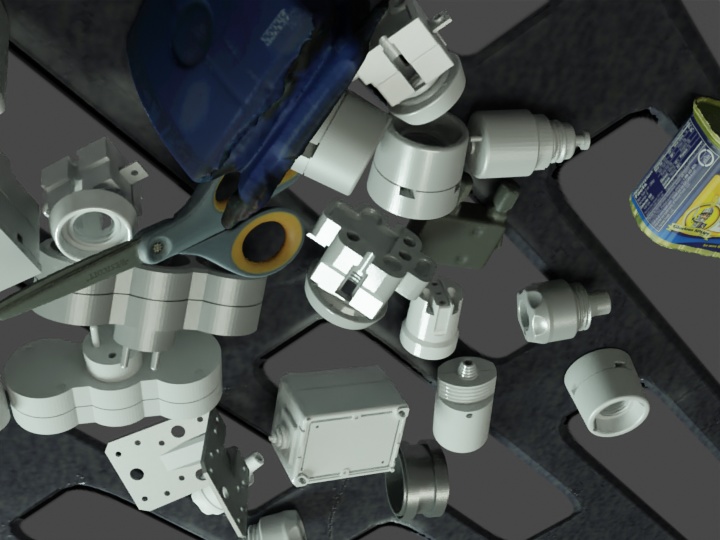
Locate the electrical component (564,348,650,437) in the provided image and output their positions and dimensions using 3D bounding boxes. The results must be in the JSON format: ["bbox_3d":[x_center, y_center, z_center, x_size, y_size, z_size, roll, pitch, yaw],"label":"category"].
[{"bbox_3d":[0.193,0.096,0.837,0.055,0.047,0.055,-8,135,-8],"label":"electrical component"}]

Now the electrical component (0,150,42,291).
[{"bbox_3d":[-0.263,-0.017,0.587,0.150,0.061,0.089,-23,135,8],"label":"electrical component"}]

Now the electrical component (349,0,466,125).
[{"bbox_3d":[0.026,-0.113,0.586,0.066,0.048,0.055,-33,126,16],"label":"electrical component"}]

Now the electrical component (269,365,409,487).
[{"bbox_3d":[-0.023,0.109,0.772,0.096,0.061,0.061,-4,122,-25],"label":"electrical component"}]

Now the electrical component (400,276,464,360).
[{"bbox_3d":[0.050,0.032,0.741,0.040,0.040,0.046,-2,128,-14],"label":"electrical component"}]

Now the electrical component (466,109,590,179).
[{"bbox_3d":[0.099,-0.076,0.646,0.078,0.040,0.040,-4,134,-12],"label":"electrical component"}]

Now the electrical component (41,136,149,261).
[{"bbox_3d":[-0.150,-0.037,0.603,0.066,0.055,0.048,-26,135,10],"label":"electrical component"}]

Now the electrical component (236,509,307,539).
[{"bbox_3d":[-0.077,0.226,0.892,0.062,0.043,0.043,-15,136,1],"label":"electrical component"}]

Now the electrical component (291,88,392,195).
[{"bbox_3d":[-0.015,-0.073,0.590,0.047,0.055,0.055,29,125,-3],"label":"electrical component"}]

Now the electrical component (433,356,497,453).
[{"bbox_3d":[0.078,0.095,0.807,0.043,0.043,0.081,-8,135,-8],"label":"electrical component"}]

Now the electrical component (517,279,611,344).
[{"bbox_3d":[0.145,0.027,0.759,0.062,0.043,0.043,-9,135,-9],"label":"electrical component"}]

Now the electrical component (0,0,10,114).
[{"bbox_3d":[-0.200,-0.101,0.497,0.062,0.096,0.061,-15,136,-1],"label":"electrical component"}]

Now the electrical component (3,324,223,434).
[{"bbox_3d":[-0.159,0.060,0.698,0.138,0.052,0.073,-5,134,-10],"label":"electrical component"}]

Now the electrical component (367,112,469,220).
[{"bbox_3d":[0.035,-0.065,0.630,0.055,0.055,0.047,-1,130,-15],"label":"electrical component"}]

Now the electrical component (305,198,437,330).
[{"bbox_3d":[0.000,0.000,0.677,0.078,0.058,0.057,34,127,0],"label":"electrical component"}]

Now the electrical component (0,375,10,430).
[{"bbox_3d":[-0.263,0.062,0.672,0.079,0.043,0.077,4,115,20],"label":"electrical component"}]

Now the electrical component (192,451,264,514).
[{"bbox_3d":[-0.099,0.161,0.827,0.061,0.035,0.035,-39,131,19],"label":"electrical component"}]

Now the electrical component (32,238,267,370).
[{"bbox_3d":[-0.129,0.027,0.654,0.138,0.052,0.073,6,106,-24],"label":"electrical component"}]
